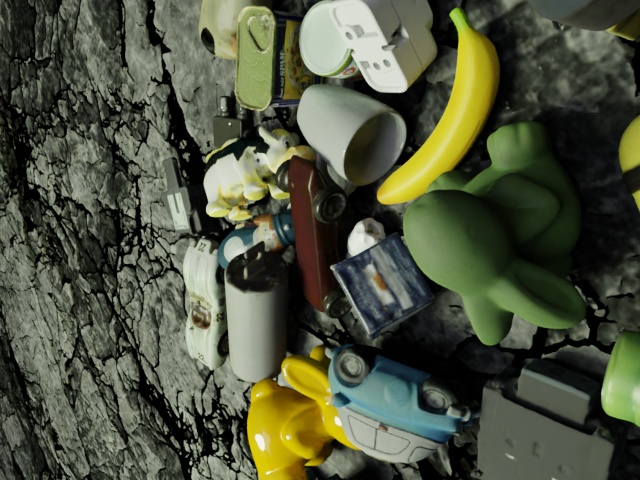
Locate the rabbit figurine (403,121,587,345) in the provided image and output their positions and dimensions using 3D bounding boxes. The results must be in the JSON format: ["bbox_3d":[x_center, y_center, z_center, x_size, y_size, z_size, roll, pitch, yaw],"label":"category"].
[{"bbox_3d":[0.127,0.002,0.422,0.121,0.170,0.159,-27,82,44],"label":"rabbit figurine"}]

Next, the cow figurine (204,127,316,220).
[{"bbox_3d":[-0.073,-0.092,0.649,0.167,0.068,0.098,-24,72,35],"label":"cow figurine"}]

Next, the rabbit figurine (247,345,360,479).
[{"bbox_3d":[0.005,0.212,0.657,0.173,0.122,0.162,-15,82,30],"label":"rabbit figurine"}]

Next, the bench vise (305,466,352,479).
[{"bbox_3d":[0.018,0.405,0.674,0.223,0.129,0.241,-51,60,37],"label":"bench vise"}]

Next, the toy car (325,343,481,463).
[{"bbox_3d":[0.076,0.171,0.548,0.162,0.109,0.103,17,87,31],"label":"toy car"}]

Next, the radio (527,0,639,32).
[{"bbox_3d":[0.144,-0.245,0.313,0.131,0.073,0.229,-41,69,43],"label":"radio"}]

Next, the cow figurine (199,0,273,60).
[{"bbox_3d":[-0.103,-0.307,0.613,0.127,0.085,0.194,17,114,32],"label":"cow figurine"}]

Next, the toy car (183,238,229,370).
[{"bbox_3d":[-0.166,0.095,0.799,0.074,0.056,0.201,17,114,39],"label":"toy car"}]

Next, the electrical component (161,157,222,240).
[{"bbox_3d":[-0.194,-0.061,0.787,0.075,0.048,0.119,-11,94,44],"label":"electrical component"}]

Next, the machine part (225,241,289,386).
[{"bbox_3d":[-0.078,0.099,0.677,0.079,0.079,0.243,33,136,32],"label":"machine part"}]

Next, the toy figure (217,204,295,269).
[{"bbox_3d":[-0.073,0.002,0.688,0.154,0.058,0.064,-25,113,42],"label":"toy figure"}]

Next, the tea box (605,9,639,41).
[{"bbox_3d":[0.217,-0.230,0.343,0.098,0.068,0.169,51,131,23],"label":"tea box"}]

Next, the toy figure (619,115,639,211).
[{"bbox_3d":[0.260,-0.008,0.360,0.089,0.082,0.180,-10,97,42],"label":"toy figure"}]

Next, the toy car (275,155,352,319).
[{"bbox_3d":[-0.001,-0.002,0.594,0.089,0.053,0.201,42,147,45],"label":"toy car"}]

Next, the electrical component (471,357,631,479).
[{"bbox_3d":[0.203,0.175,0.480,0.115,0.058,0.134,15,113,37],"label":"electrical component"}]

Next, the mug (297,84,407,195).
[{"bbox_3d":[0.023,-0.108,0.559,0.107,0.081,0.109,48,139,36],"label":"mug"}]

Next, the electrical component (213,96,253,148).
[{"bbox_3d":[-0.113,-0.141,0.708,0.063,0.021,0.093,19,114,37],"label":"electrical component"}]

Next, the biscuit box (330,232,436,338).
[{"bbox_3d":[0.057,0.050,0.493,0.059,0.202,0.063,-29,78,-1],"label":"biscuit box"}]
